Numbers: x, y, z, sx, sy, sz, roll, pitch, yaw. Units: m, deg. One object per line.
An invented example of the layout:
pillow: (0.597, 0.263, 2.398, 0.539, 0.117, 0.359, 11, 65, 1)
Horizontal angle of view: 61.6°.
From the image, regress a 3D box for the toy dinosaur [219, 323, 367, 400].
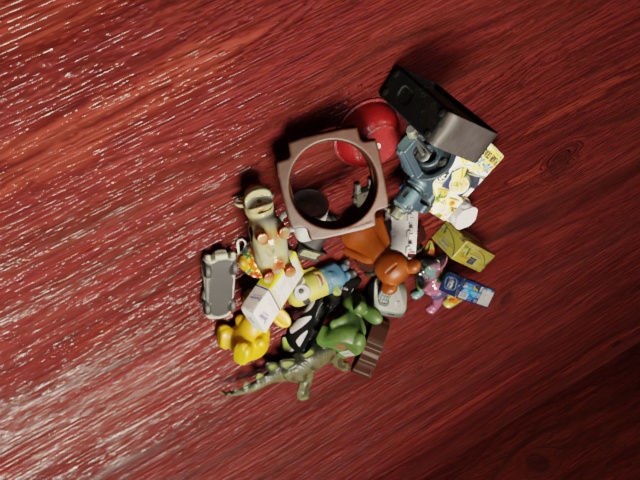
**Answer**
toy dinosaur: (-0.055, 0.343, 1.508, 0.471, 0.105, 0.198, -28, 132, -22)

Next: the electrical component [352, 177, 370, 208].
electrical component: (0.105, -0.101, 1.246, 0.063, 0.021, 0.093, -22, 138, -14)

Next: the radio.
radio: (0.219, -0.245, 1.031, 0.131, 0.230, 0.073, 12, 120, -35)

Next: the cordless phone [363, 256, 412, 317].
cordless phone: (0.214, 0.121, 1.488, 0.146, 0.089, 0.184, 16, 114, -42)

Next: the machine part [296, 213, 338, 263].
machine part: (-0.003, -0.004, 1.258, 0.084, 0.039, 0.138, 15, 121, -32)

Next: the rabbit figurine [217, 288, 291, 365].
rabbit figurine: (-0.151, 0.195, 1.295, 0.162, 0.122, 0.173, -3, 111, -35)

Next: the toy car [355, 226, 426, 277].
toy car: (0.182, 0.019, 1.389, 0.202, 0.053, 0.089, -28, 118, -10)

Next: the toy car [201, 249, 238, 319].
toy car: (-0.225, 0.099, 1.193, 0.073, 0.056, 0.201, -7, 131, -20)

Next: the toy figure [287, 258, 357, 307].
toy figure: (0.000, 0.109, 1.333, 0.180, 0.082, 0.089, -21, 135, -19)

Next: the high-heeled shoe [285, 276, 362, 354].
high-heeled shoe: (0.020, 0.186, 1.369, 0.249, 0.145, 0.086, -26, 139, -8)

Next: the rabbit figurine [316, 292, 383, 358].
rabbit figurine: (0.080, 0.204, 1.415, 0.121, 0.170, 0.159, 30, 145, -21)

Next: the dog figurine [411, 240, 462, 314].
dog figurine: (0.342, 0.097, 1.532, 0.191, 0.109, 0.219, -17, 134, -18)

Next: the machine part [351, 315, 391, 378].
machine part: (0.143, 0.292, 1.489, 0.056, 0.179, 0.179, 22, 124, 4)

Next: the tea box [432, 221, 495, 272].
tea box: (0.402, 0.020, 1.503, 0.169, 0.098, 0.068, 21, 114, -42)

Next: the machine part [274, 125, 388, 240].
machine part: (0.023, -0.112, 1.051, 0.201, 0.087, 0.200, -14, 103, -2)

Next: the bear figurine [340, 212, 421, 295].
bear figurine: (0.141, 0.026, 1.236, 0.120, 0.196, 0.132, -49, 163, 12)

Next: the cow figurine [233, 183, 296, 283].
cow figurine: (-0.110, -0.025, 1.077, 0.085, 0.127, 0.194, -20, 125, -16)

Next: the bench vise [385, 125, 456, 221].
bench vise: (0.203, -0.156, 1.137, 0.223, 0.129, 0.240, -44, 151, 2)

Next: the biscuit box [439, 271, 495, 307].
biscuit box: (0.411, 0.138, 1.494, 0.202, 0.063, 0.059, 20, 96, -46)

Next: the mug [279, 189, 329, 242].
mug: (-0.037, -0.042, 1.166, 0.109, 0.081, 0.107, -22, 146, -23)
